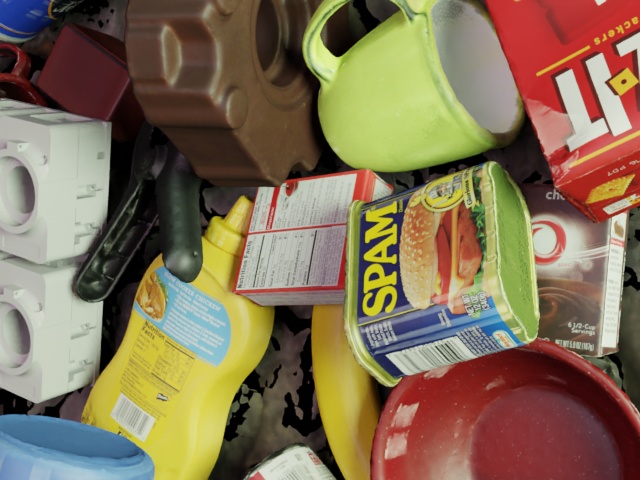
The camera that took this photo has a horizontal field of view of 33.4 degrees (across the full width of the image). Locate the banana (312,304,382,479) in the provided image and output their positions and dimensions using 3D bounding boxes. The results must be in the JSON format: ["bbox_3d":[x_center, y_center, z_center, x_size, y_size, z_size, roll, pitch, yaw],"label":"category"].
[{"bbox_3d":[0.027,0.076,0.635,0.070,0.037,0.198,-2,86,32],"label":"banana"}]

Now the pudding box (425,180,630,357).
[{"bbox_3d":[0.109,0.014,0.589,0.114,0.039,0.090,4,88,30],"label":"pudding box"}]

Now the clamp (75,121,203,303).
[{"bbox_3d":[-0.107,-0.036,0.693,0.120,0.039,0.171,-17,50,36],"label":"clamp"}]

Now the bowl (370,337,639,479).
[{"bbox_3d":[0.109,0.126,0.568,0.162,0.055,0.162,2,94,32],"label":"bowl"}]

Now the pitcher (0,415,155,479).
[{"bbox_3d":[-0.179,0.229,0.622,0.149,0.145,0.243,14,89,18],"label":"pitcher"}]

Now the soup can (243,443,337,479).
[{"bbox_3d":[-0.002,0.179,0.628,0.102,0.068,0.069,47,109,25],"label":"soup can"}]

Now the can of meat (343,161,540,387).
[{"bbox_3d":[0.063,0.016,0.548,0.084,0.057,0.102,-18,48,26],"label":"can of meat"}]

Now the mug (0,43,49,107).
[{"bbox_3d":[-0.254,-0.094,0.788,0.082,0.093,0.117,17,80,35],"label":"mug"}]

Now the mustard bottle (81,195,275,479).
[{"bbox_3d":[-0.081,0.060,0.688,0.096,0.058,0.192,31,103,30],"label":"mustard bottle"}]

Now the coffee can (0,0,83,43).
[{"bbox_3d":[-0.186,-0.216,0.743,0.140,0.102,0.103,-27,74,26],"label":"coffee can"}]

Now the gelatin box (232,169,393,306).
[{"bbox_3d":[-0.004,0.001,0.628,0.089,0.030,0.073,-5,65,39],"label":"gelatin box"}]

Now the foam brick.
[{"bbox_3d":[-0.147,-0.108,0.742,0.078,0.052,0.051,37,105,28],"label":"foam brick"}]

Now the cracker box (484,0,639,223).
[{"bbox_3d":[0.165,-0.141,0.528,0.164,0.072,0.214,-27,62,26],"label":"cracker box"}]
